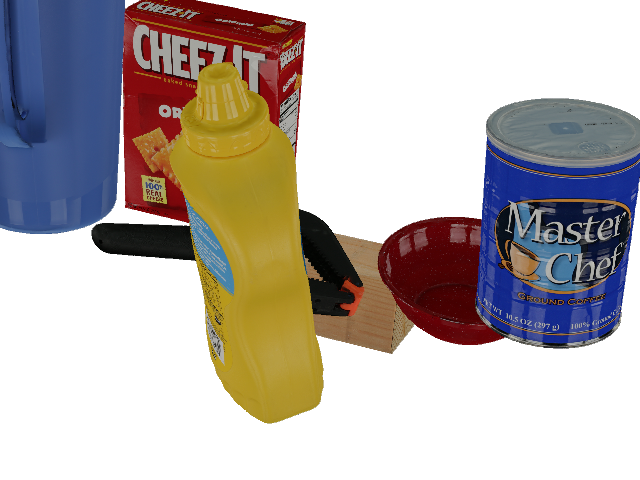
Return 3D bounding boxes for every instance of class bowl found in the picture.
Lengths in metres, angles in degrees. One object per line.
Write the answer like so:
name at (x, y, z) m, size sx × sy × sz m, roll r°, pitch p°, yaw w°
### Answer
bowl at (0.130, 0.044, 0.960) m, size 0.162 × 0.055 × 0.162 m, roll 2°, pitch 35°, yaw -2°

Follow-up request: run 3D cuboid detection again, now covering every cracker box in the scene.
cracker box at (-0.108, -0.118, 1.044) m, size 0.164 × 0.214 × 0.072 m, roll 14°, pitch 32°, yaw 14°

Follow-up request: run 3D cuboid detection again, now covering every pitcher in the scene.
pitcher at (-0.205, -0.127, 0.764) m, size 0.148 × 0.243 × 0.145 m, roll -21°, pitch 36°, yaw -40°

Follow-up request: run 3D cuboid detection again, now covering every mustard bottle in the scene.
mustard bottle at (-0.038, -0.003, 0.537) m, size 0.058 × 0.191 × 0.096 m, roll -17°, pitch 42°, yaw -12°

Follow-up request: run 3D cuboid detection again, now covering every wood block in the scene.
wood block at (-0.001, 0.046, 1.180) m, size 0.206 × 0.091 × 0.090 m, roll 13°, pitch 24°, yaw 19°

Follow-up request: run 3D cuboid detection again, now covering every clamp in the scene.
clamp at (-0.064, 0.001, 0.849) m, size 0.164 × 0.210 × 0.036 m, roll -43°, pitch -17°, yaw -33°

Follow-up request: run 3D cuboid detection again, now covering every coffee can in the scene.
coffee can at (0.160, -0.013, 0.724) m, size 0.103 × 0.140 × 0.103 m, roll -1°, pitch 28°, yaw 0°
